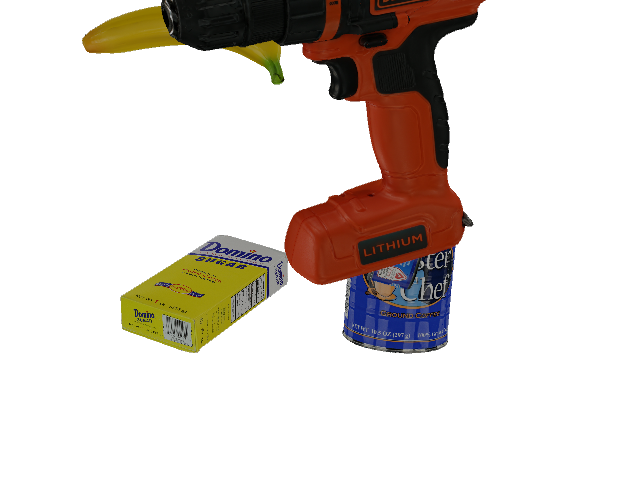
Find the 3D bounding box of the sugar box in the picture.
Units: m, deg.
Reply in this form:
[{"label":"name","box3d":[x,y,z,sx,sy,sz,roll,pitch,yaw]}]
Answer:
[{"label":"sugar box","box3d":[-0.117,0.050,1.111,0.093,0.048,0.176,16,31,25]}]

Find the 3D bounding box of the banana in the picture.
[{"label":"banana","box3d":[-0.116,-0.185,0.957,0.198,0.037,0.069,11,46,17]}]

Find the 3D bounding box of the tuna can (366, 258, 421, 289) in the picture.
[{"label":"tuna can","box3d":[0.061,-0.008,0.791,0.034,0.086,0.086,15,1,2]}]

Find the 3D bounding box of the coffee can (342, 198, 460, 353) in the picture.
[{"label":"coffee can","box3d":[0.076,0.025,1.017,0.103,0.140,0.103,3,12,-1]}]

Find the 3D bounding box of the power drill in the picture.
[{"label":"power drill","box3d":[0.013,-0.071,0.574,0.184,0.188,0.057,-14,33,-17]}]
